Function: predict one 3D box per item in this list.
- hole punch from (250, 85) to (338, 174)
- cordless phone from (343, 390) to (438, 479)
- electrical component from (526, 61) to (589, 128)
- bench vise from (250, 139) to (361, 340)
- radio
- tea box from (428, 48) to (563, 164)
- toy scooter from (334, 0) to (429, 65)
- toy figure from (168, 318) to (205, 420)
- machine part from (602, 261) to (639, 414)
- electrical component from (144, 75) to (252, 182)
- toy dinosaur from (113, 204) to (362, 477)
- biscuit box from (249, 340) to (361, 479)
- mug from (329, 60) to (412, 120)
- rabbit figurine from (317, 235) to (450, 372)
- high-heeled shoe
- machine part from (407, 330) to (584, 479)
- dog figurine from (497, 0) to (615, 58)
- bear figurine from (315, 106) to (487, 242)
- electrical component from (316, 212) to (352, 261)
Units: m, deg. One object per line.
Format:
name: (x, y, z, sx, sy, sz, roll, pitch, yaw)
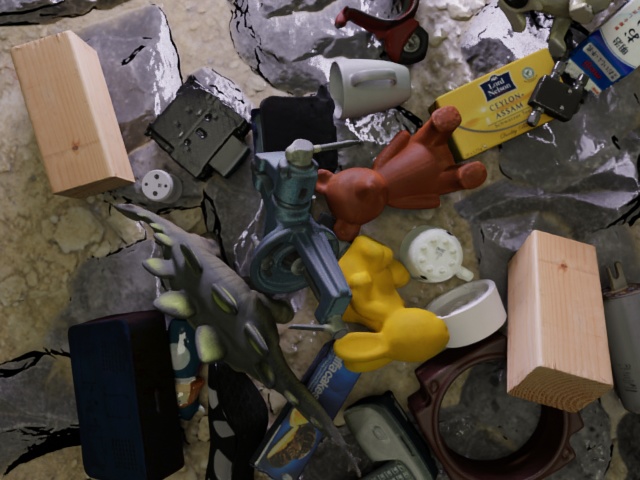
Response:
hole punch: (-0.040, -0.143, 0.769, 0.116, 0.092, 0.142, -5, 90, -24)
cordless phone: (0.058, 0.315, 0.765, 0.184, 0.089, 0.146, -34, 90, 6)
electrical component: (0.316, -0.187, 0.716, 0.063, 0.021, 0.094, 28, 90, -1)
bench vise: (-0.017, 0.005, 0.652, 0.129, 0.241, 0.223, 1, 133, -33)
radio: (-0.274, 0.218, 0.753, 0.131, 0.073, 0.229, -7, 89, 29)
tea box: (0.253, -0.186, 0.762, 0.170, 0.068, 0.098, -26, 91, 2)
toy scooter: (0.092, -0.345, 0.763, 0.135, 0.075, 0.183, 6, 95, 2)
toy figure: (-0.199, 0.191, 0.783, 0.064, 0.058, 0.154, 4, 93, 40)
machine part: (0.443, 0.150, 0.755, 0.079, 0.079, 0.243, -16, 91, 1)
electrical component: (-0.167, -0.152, 0.777, 0.134, 0.058, 0.115, 39, 93, 1)
toy dinosaur: (-0.112, 0.105, 0.697, 0.471, 0.198, 0.105, 42, 94, 9)
biscuit box: (-0.013, 0.233, 0.737, 0.059, 0.063, 0.202, 36, 66, 0)
mug: (0.075, -0.218, 0.751, 0.107, 0.109, 0.080, -9, 85, -13)
rabbit figurine: (0.082, 0.098, 0.703, 0.173, 0.121, 0.162, 37, 75, 29)
high-heeled shoe: (-0.146, 0.296, 0.789, 0.145, 0.086, 0.249, -32, 70, 31)
machine part: (0.243, 0.242, 0.757, 0.201, 0.087, 0.201, -30, 89, 0)
dog figurine: (0.358, -0.380, 0.754, 0.172, 0.121, 0.190, 44, 77, -2)
bear figurine: (0.098, -0.084, 0.722, 0.196, 0.132, 0.120, -22, 88, -19)
electrical component: (-0.002, -0.002, 0.779, 0.119, 0.048, 0.075, 30, 91, 1)
